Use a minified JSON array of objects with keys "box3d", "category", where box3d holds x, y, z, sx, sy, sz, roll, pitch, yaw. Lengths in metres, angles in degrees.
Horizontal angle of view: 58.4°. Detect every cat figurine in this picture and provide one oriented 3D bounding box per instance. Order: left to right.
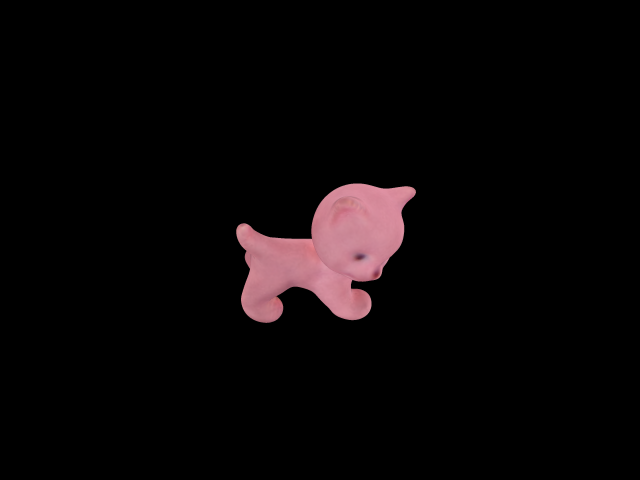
[{"box3d":[0.004,0.001,0.400,0.128,0.118,0.067,-3,54,-2],"category":"cat figurine"}]
